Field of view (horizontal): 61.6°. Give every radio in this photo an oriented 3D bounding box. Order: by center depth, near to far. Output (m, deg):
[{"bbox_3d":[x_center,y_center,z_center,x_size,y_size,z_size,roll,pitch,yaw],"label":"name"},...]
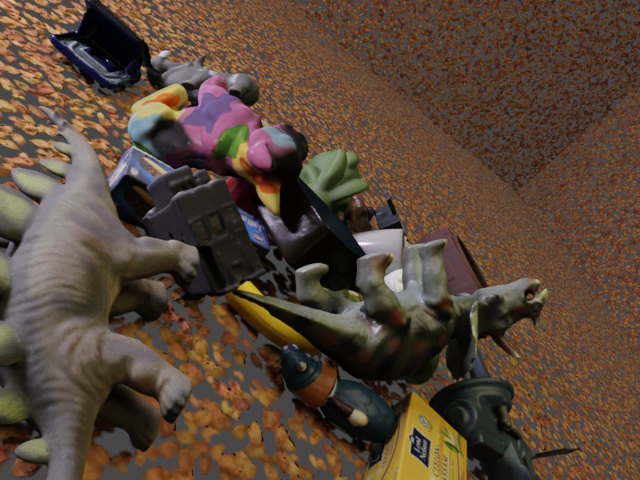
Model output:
[{"bbox_3d":[-0.002,-0.002,0.772,0.131,0.073,0.229,56,7,27],"label":"radio"}]

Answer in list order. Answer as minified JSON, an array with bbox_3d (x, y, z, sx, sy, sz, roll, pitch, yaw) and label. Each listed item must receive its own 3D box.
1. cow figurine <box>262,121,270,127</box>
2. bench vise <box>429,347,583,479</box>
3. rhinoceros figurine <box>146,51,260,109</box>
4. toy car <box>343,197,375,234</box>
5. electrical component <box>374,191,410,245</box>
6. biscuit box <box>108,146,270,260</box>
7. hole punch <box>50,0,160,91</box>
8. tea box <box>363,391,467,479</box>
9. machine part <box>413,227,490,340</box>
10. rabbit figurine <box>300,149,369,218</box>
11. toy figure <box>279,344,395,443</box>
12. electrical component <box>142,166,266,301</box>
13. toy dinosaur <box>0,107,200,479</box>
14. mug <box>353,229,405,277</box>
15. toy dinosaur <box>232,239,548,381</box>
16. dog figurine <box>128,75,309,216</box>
[{"bbox_3d":[-0.117,-0.162,0.937,0.167,0.068,0.098,35,33,-18],"label":"cow figurine"},{"bbox_3d":[0.239,0.238,0.784,0.223,0.129,0.241,27,36,-31],"label":"bench vise"},{"bbox_3d":[-0.196,-0.259,0.888,0.190,0.073,0.112,12,51,2],"label":"rhinoceros figurine"},{"bbox_3d":[0.075,-0.039,1.056,0.089,0.053,0.202,33,27,-18],"label":"toy car"},{"bbox_3d":[0.143,-0.040,1.113,0.119,0.048,0.075,57,14,-38],"label":"electrical component"},{"bbox_3d":[-0.157,-0.029,0.657,0.202,0.063,0.059,30,30,-30],"label":"biscuit box"},{"bbox_3d":[-0.321,-0.280,0.800,0.142,0.092,0.116,37,-4,-11],"label":"hole punch"},{"bbox_3d":[0.107,0.263,0.598,0.098,0.068,0.170,43,25,-4],"label":"tea box"},{"bbox_3d":[0.274,0.087,1.052,0.201,0.087,0.201,37,28,-56],"label":"machine part"},{"bbox_3d":[0.011,-0.076,0.924,0.121,0.159,0.170,50,38,-12],"label":"rabbit figurine"},{"bbox_3d":[0.014,0.174,0.607,0.154,0.064,0.058,35,65,-10],"label":"toy figure"},{"bbox_3d":[-0.127,-0.007,0.555,0.058,0.115,0.134,-29,97,-36],"label":"electrical component"},{"bbox_3d":[-0.209,0.020,0.453,0.198,0.105,0.472,24,26,-31],"label":"toy dinosaur"},{"bbox_3d":[0.091,0.016,0.921,0.107,0.080,0.109,1,26,10],"label":"mug"},{"bbox_3d":[0.092,0.105,0.663,0.405,0.131,0.192,-11,86,-28],"label":"toy dinosaur"},{"bbox_3d":[-0.125,-0.112,0.680,0.191,0.108,0.219,-23,47,-20],"label":"dog figurine"}]
